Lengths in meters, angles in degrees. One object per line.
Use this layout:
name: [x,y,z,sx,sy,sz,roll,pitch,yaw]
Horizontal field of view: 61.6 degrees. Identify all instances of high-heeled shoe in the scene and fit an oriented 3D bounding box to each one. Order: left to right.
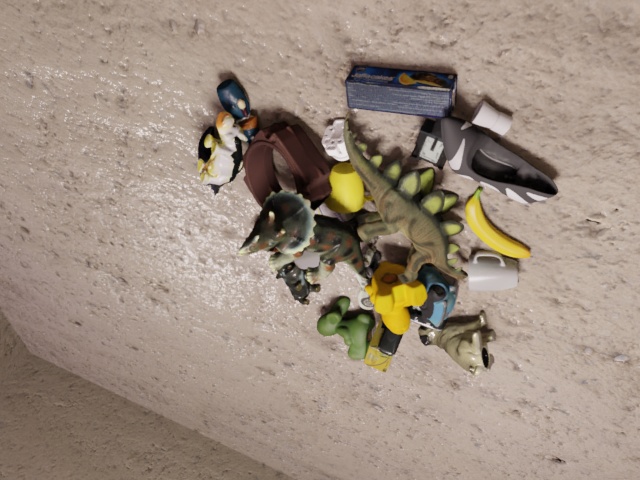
high-heeled shoe: [0.326,-0.142,0.973,0.248,0.086,0.145,33,170,-40]

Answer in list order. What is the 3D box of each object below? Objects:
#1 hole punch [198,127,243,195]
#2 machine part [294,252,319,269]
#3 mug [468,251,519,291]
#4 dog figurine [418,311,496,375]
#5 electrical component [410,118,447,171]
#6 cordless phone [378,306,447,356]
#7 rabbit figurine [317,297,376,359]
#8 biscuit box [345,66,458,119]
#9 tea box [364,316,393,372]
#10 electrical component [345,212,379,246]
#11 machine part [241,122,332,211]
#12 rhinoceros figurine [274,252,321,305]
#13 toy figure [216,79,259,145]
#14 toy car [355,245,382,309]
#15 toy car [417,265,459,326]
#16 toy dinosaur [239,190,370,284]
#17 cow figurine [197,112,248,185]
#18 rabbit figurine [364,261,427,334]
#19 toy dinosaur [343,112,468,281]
hole punch: [-0.257,-0.198,1.300,0.092,0.116,0.142,28,141,17]
machine part: [0.011,0.026,1.385,0.243,0.079,0.079,-14,123,42]
mug: [0.386,0.064,1.193,0.107,0.081,0.109,1,129,17]
dog figurine: [0.335,0.273,1.372,0.191,0.172,0.121,-13,113,32]
electrical component: [0.226,-0.198,1.036,0.075,0.048,0.119,22,140,11]
cordless phone: [0.235,0.217,1.355,0.147,0.184,0.088,22,164,14]
rabbit figurine: [0.064,0.253,1.556,0.170,0.121,0.158,8,129,22]
biscuit box: [0.148,-0.275,0.996,0.203,0.059,0.062,12,138,21]
tea box: [0.182,0.255,1.445,0.068,0.170,0.098,21,138,10]
electrical component: [0.104,-0.020,1.271,0.078,0.102,0.045,58,144,11]
machine part: [-0.081,-0.144,1.205,0.201,0.087,0.201,55,142,6]
rhinoceros figurine: [-0.073,0.103,1.526,0.112,0.073,0.190,23,152,41]
toy figure: [-0.175,-0.281,1.199,0.058,0.064,0.154,-26,128,4]
toy car: [0.126,0.100,1.392,0.056,0.073,0.201,12,137,22]
toy car: [0.276,0.119,1.289,0.109,0.103,0.162,96,150,-43]
toy dinosaur: [0.002,0.002,1.160,0.404,0.131,0.192,12,151,-34]
cow figurine: [-0.203,-0.199,1.185,0.098,0.068,0.167,5,128,-34]
rabbit figurine: [0.168,0.146,1.279,0.163,0.122,0.173,48,159,53]
toy dinosaur: [0.179,-0.065,1.144,0.471,0.105,0.198,40,120,-20]
